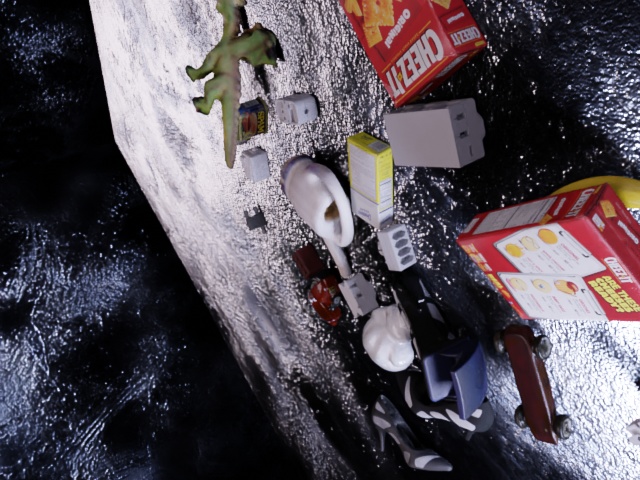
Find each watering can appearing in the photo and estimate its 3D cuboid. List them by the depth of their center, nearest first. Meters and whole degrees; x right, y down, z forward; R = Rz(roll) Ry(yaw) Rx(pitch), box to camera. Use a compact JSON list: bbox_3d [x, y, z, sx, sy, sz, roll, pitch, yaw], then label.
[{"bbox_3d":[0.004,-0.060,1.198,0.228,0.105,0.339,50,161,32],"label":"watering can"}]

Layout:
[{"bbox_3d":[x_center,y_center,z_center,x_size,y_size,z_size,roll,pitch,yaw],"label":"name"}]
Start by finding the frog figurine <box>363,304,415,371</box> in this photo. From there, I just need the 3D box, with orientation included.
[{"bbox_3d":[0.158,0.207,1.110,0.156,0.123,0.140,95,162,-65],"label":"frog figurine"}]

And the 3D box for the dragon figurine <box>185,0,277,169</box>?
[{"bbox_3d":[-0.192,-0.397,1.211,0.240,0.123,0.414,-26,77,40],"label":"dragon figurine"}]
